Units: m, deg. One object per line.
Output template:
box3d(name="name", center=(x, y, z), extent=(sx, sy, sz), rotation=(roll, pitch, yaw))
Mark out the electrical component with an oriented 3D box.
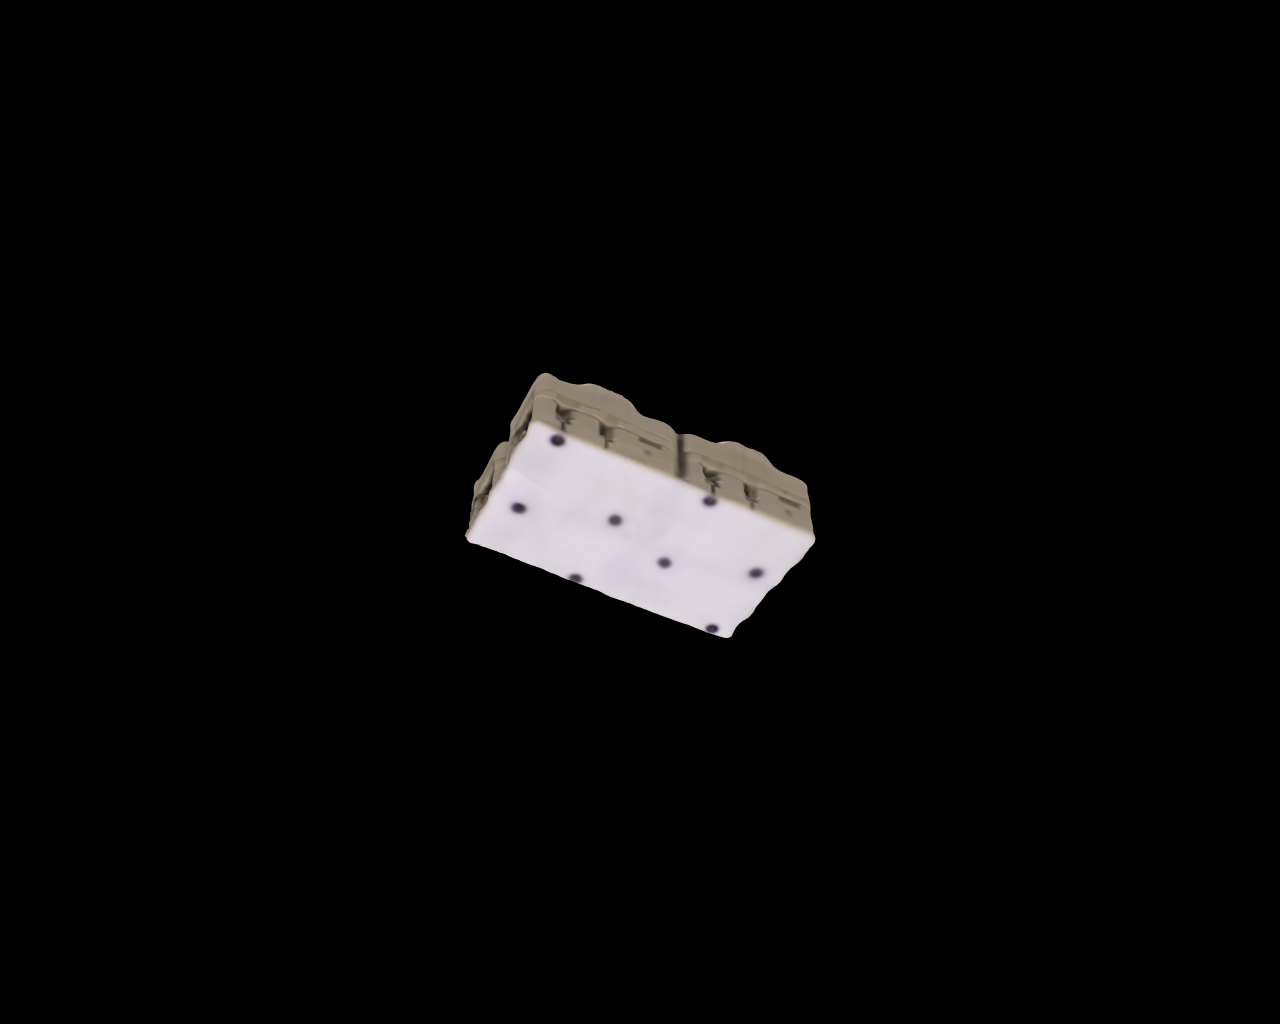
box3d(name="electrical component", center=(0.001, -0.003, 0.650), extent=(0.186, 0.105, 0.060), rotation=(22, 38, -18))
